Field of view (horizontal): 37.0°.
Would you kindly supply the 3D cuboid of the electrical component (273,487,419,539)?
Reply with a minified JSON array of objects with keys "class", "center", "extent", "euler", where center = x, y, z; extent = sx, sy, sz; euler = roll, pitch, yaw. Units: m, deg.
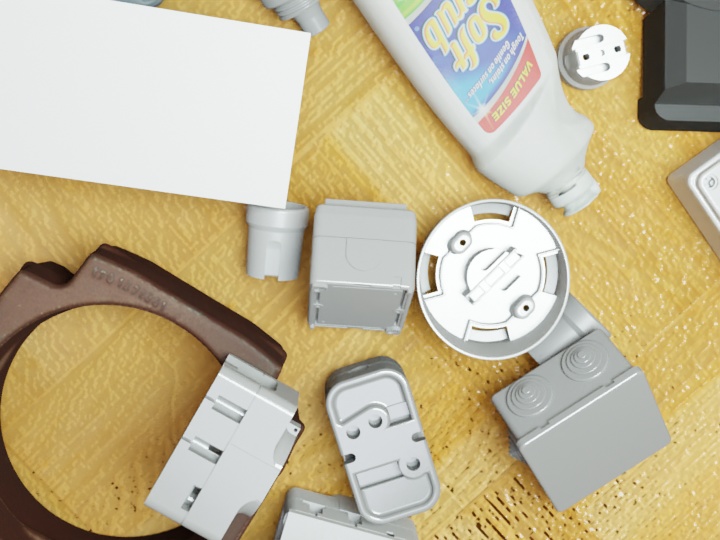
[{"class":"electrical component","center":[-0.025,0.229,0.705],"extent":[0.089,0.061,0.150],"euler":[16,95,-4]}]

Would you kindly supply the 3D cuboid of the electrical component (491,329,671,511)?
[{"class":"electrical component","center":[0.140,0.095,0.687],"extent":[0.100,0.048,0.099],"euler":[-33,134,1]}]

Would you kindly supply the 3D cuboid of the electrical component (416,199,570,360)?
[{"class":"electrical component","center":[0.083,0.004,0.686],"extent":[0.099,0.064,0.099],"euler":[0,96,-2]}]

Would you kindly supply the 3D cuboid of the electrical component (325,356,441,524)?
[{"class":"electrical component","center":[0.013,0.107,0.695],"extent":[0.054,0.059,0.095],"euler":[-17,96,-1]}]

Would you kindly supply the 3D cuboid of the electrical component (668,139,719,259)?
[{"class":"electrical component","center":[0.276,-0.047,0.693],"extent":[0.109,0.056,0.108],"euler":[-36,96,1]}]

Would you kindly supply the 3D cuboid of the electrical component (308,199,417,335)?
[{"class":"electrical component","center":[0.000,0.000,0.675],"extent":[0.062,0.096,0.061],"euler":[4,68,-2]}]

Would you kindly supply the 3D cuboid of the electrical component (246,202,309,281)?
[{"class":"electrical component","center":[-0.054,-0.019,0.691],"extent":[0.040,0.040,0.046],"euler":[5,102,-3]}]

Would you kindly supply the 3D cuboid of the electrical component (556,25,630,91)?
[{"class":"electrical component","center":[0.148,-0.136,0.684],"extent":[0.040,0.046,0.040],"euler":[0,96,-3]}]

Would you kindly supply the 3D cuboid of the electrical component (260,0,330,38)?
[{"class":"electrical component","center":[-0.042,-0.176,0.674],"extent":[0.043,0.043,0.062],"euler":[-33,115,1]}]

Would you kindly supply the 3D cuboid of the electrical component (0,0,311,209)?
[{"class":"electrical component","center":[-0.132,-0.106,0.657],"extent":[0.186,0.060,0.105],"euler":[8,101,-8]}]

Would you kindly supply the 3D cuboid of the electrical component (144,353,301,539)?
[{"class":"electrical component","center":[-0.074,0.102,0.611],"extent":[0.056,0.050,0.089],"euler":[30,94,-4]}]

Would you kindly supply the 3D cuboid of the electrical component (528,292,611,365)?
[{"class":"electrical component","center":[0.134,0.044,0.705],"extent":[0.040,0.040,0.046],"euler":[44,98,-6]}]
